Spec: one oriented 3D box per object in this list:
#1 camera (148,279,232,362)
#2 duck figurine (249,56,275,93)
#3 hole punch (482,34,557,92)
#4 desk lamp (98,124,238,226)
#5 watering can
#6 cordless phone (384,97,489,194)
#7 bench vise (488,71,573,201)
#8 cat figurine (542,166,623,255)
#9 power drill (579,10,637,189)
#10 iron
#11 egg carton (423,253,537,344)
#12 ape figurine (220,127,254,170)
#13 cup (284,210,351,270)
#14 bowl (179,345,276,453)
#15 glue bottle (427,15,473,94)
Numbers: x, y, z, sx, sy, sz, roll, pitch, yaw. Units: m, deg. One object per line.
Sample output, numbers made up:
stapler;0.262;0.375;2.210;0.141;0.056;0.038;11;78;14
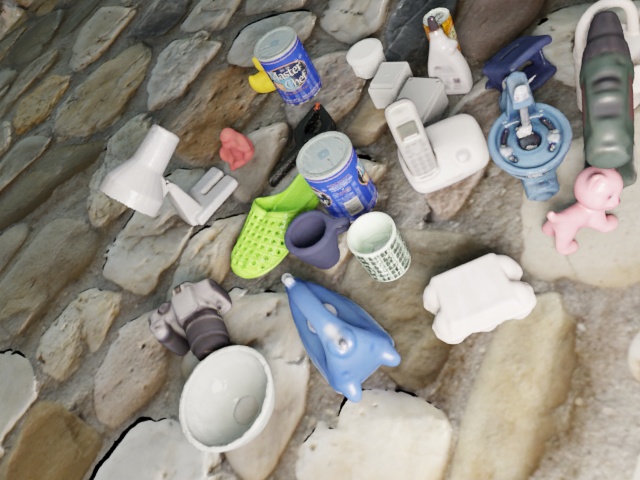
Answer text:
camera;-0.224;0.151;1.007;0.143;0.101;0.136;-35;48;3
duck figurine;-0.129;-0.407;1.358;0.104;0.086;0.077;-24;50;12
hole punch;0.353;-0.322;1.034;0.108;0.091;0.100;-40;48;-2
desk lamp;-0.311;-0.120;1.169;0.117;0.214;0.203;31;76;40
watering can;0.451;-0.286;0.886;0.101;0.195;0.172;-40;48;-2
cordless phone;0.192;-0.175;0.955;0.147;0.186;0.094;-26;49;10
bench vise;0.300;-0.189;0.883;0.121;0.220;0.207;-30;49;7
cat figurine;0.377;-0.055;0.815;0.128;0.118;0.067;-33;49;4
power drill;0.412;-0.177;0.822;0.075;0.209;0.229;-3;57;27
iron;0.000;0.118;0.881;0.119;0.142;0.257;-43;49;-4
egg carton;0.227;0.085;0.830;0.150;0.070;0.107;-25;50;11
ape figurine;-0.186;-0.206;1.244;0.077;0.092;0.076;13;65;34
cup;0.009;0.004;0.988;0.117;0.095;0.091;-21;50;14
bowl;-0.133;0.256;0.901;0.167;0.075;0.167;-14;52;19
glue bottle;0.229;-0.343;1.061;0.077;0.174;0.037;9;63;33
